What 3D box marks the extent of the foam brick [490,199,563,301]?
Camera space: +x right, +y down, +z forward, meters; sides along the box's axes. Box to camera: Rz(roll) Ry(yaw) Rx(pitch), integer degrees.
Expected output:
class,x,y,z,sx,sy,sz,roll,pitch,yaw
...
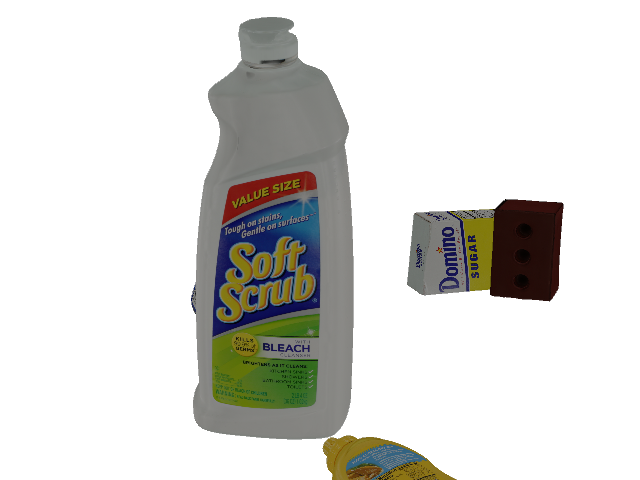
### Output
class,x,y,z,sx,sy,sz,roll,pitch,yaw
foam brick,0.176,0.008,0.907,0.053,0.078,0.051,5,15,19

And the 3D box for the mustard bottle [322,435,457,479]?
class,x,y,z,sx,sy,sz,roll,pitch,yaw
mustard bottle,0.067,0.227,0.969,0.096,0.058,0.192,-16,27,-34

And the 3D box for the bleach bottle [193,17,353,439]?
class,x,y,z,sx,sy,sz,roll,pitch,yaw
bleach bottle,-0.032,-0.003,0.621,0.102,0.251,0.068,3,28,10

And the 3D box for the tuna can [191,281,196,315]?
class,x,y,z,sx,sy,sz,roll,pitch,yaw
tuna can,-0.082,0.055,1.041,0.086,0.034,0.086,14,33,-10

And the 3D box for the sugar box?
class,x,y,z,sx,sy,sz,roll,pitch,yaw
sugar box,0.193,0.011,1.266,0.176,0.093,0.048,-5,20,-24
